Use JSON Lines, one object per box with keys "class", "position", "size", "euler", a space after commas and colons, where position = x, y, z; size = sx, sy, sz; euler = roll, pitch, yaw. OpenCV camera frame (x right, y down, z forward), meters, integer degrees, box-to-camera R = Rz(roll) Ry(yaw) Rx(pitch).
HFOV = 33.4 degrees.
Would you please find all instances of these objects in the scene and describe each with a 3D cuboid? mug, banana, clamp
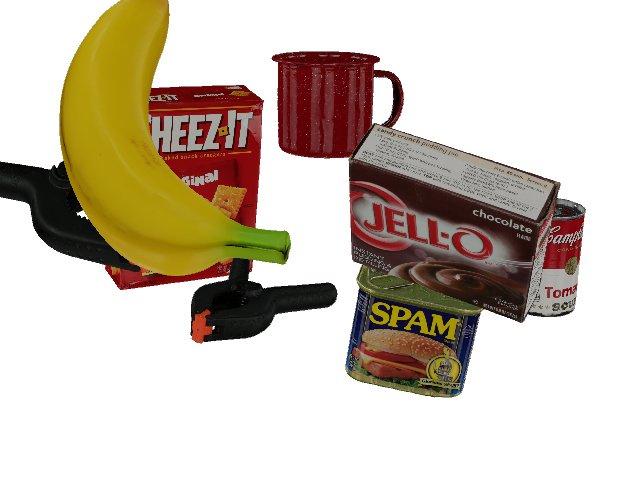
{"class": "mug", "position": [0.016, -0.119, 0.925], "size": [0.117, 0.081, 0.093], "euler": [-4, 17, -16]}
{"class": "banana", "position": [-0.076, -0.046, 0.450], "size": [0.069, 0.037, 0.198], "euler": [-8, 45, -20]}
{"class": "clamp", "position": [-0.077, 0.053, 1.041], "size": [0.120, 0.039, 0.171], "euler": [19, 22, 34]}
{"class": "clamp", "position": [-0.185, -0.051, 0.826], "size": [0.210, 0.036, 0.164], "euler": [34, 58, 28]}

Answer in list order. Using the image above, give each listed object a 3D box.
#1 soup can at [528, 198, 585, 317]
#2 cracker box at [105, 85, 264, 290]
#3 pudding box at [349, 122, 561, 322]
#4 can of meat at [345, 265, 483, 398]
{"class": "soup can", "position": [0.219, 0.016, 1.040], "size": [0.068, 0.102, 0.068], "euler": [1, 18, -1]}
{"class": "cracker box", "position": [-0.153, -0.060, 1.193], "size": [0.164, 0.214, 0.072], "euler": [-6, 25, -26]}
{"class": "pudding box", "position": [0.072, -0.010, 0.602], "size": [0.114, 0.039, 0.090], "euler": [18, -35, 17]}
{"class": "can of meat", "position": [0.073, 0.072, 0.848], "size": [0.102, 0.084, 0.057], "euler": [12, 24, 6]}
